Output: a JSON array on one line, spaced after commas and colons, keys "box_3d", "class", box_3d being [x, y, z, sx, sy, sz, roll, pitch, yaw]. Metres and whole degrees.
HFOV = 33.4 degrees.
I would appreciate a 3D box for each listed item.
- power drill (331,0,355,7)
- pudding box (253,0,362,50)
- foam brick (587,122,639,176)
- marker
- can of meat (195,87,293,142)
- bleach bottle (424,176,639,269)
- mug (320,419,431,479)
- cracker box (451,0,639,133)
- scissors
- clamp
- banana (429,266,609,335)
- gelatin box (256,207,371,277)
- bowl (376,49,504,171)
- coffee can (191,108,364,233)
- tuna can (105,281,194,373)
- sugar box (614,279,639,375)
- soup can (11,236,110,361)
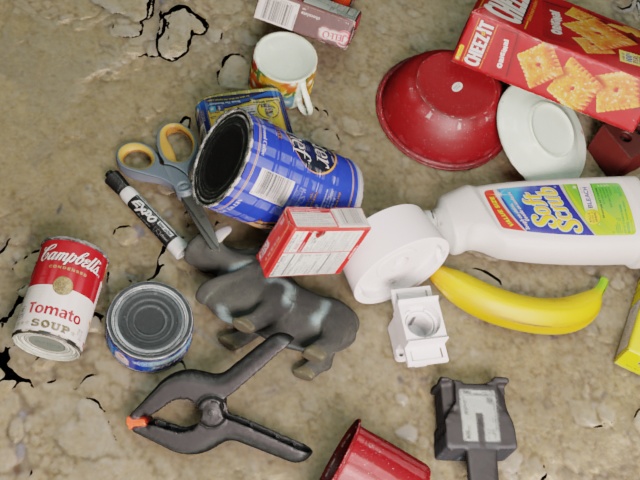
[{"box_3d": [0.031, -0.374, 1.293, 0.184, 0.057, 0.187, 36, 63, 9], "class": "power drill"}, {"box_3d": [-0.012, -0.256, 1.210, 0.113, 0.039, 0.090, 21, 19, 0], "class": "pudding box"}, {"box_3d": [0.357, -0.113, 1.221, 0.078, 0.051, 0.053, -25, 70, -21], "class": "foam brick"}, {"box_3d": [-0.180, -0.028, 1.099, 0.020, 0.020, 0.121, -38, 75, -25], "class": "marker"}, {"box_3d": [-0.079, -0.112, 1.139, 0.102, 0.057, 0.084, -8, 63, -14], "class": "can of meat"}, {"box_3d": [0.225, -0.014, 1.142, 0.250, 0.068, 0.102, -3, 62, -9], "class": "bleach bottle"}, {"box_3d": [0.042, 0.233, 0.973, 0.081, 0.093, 0.117, 30, 93, 0], "class": "mug"}, {"box_3d": [0.272, -0.218, 1.208, 0.214, 0.072, 0.164, 24, 33, 5], "class": "cracker box"}, {"box_3d": [-0.157, -0.051, 1.083, 0.096, 0.016, 0.202, -10, 45, -3], "class": "scissors"}, {"box_3d": [-0.090, 0.164, 0.988, 0.171, 0.039, 0.120, -18, 86, 7], "class": "clamp"}, {"box_3d": [0.211, 0.065, 1.114, 0.197, 0.037, 0.069, 6, 45, -9], "class": "banana"}, {"box_3d": [-0.007, 0.001, 1.017, 0.089, 0.073, 0.030, -1, 52, -32], "class": "gelatin box"}, {"box_3d": [0.147, -0.160, 1.206, 0.162, 0.055, 0.162, 4, 63, -8], "class": "bowl"}, {"box_3d": [-0.042, -0.057, 1.060, 0.140, 0.103, 0.103, 22, 57, -33], "class": "coffee can"}, {"box_3d": [-0.165, 0.084, 1.036, 0.086, 0.034, 0.086, 4, 62, -8], "class": "tuna can"}, {"box_3d": [0.383, 0.070, 1.135, 0.093, 0.048, 0.176, 24, 62, 3], "class": "sugar box"}, {"box_3d": [-0.247, 0.056, 1.016, 0.068, 0.068, 0.102, 13, 62, -4], "class": "soup can"}]
